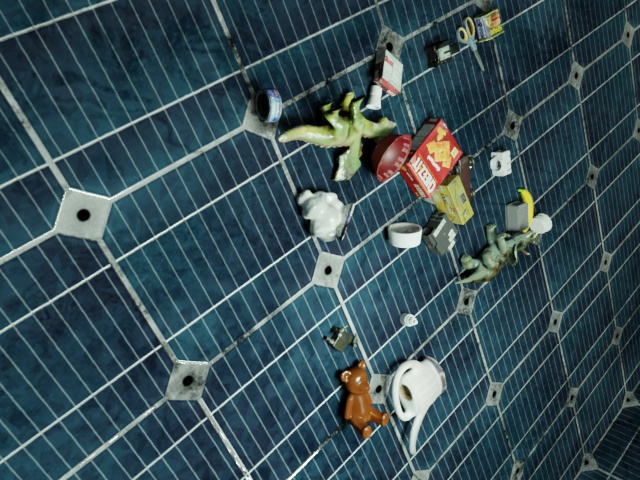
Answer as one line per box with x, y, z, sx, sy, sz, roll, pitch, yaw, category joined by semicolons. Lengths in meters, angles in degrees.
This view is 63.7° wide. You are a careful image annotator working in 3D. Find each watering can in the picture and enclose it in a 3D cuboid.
0.345;0.556;1.797;0.227;0.104;0.343;-26;112;-31;watering can

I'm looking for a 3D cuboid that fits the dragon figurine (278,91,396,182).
0.061;-0.274;1.455;0.415;0.123;0.238;-34;125;-27;dragon figurine

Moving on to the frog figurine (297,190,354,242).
0.004;-0.073;1.459;0.159;0.123;0.137;22;95;-1;frog figurine
